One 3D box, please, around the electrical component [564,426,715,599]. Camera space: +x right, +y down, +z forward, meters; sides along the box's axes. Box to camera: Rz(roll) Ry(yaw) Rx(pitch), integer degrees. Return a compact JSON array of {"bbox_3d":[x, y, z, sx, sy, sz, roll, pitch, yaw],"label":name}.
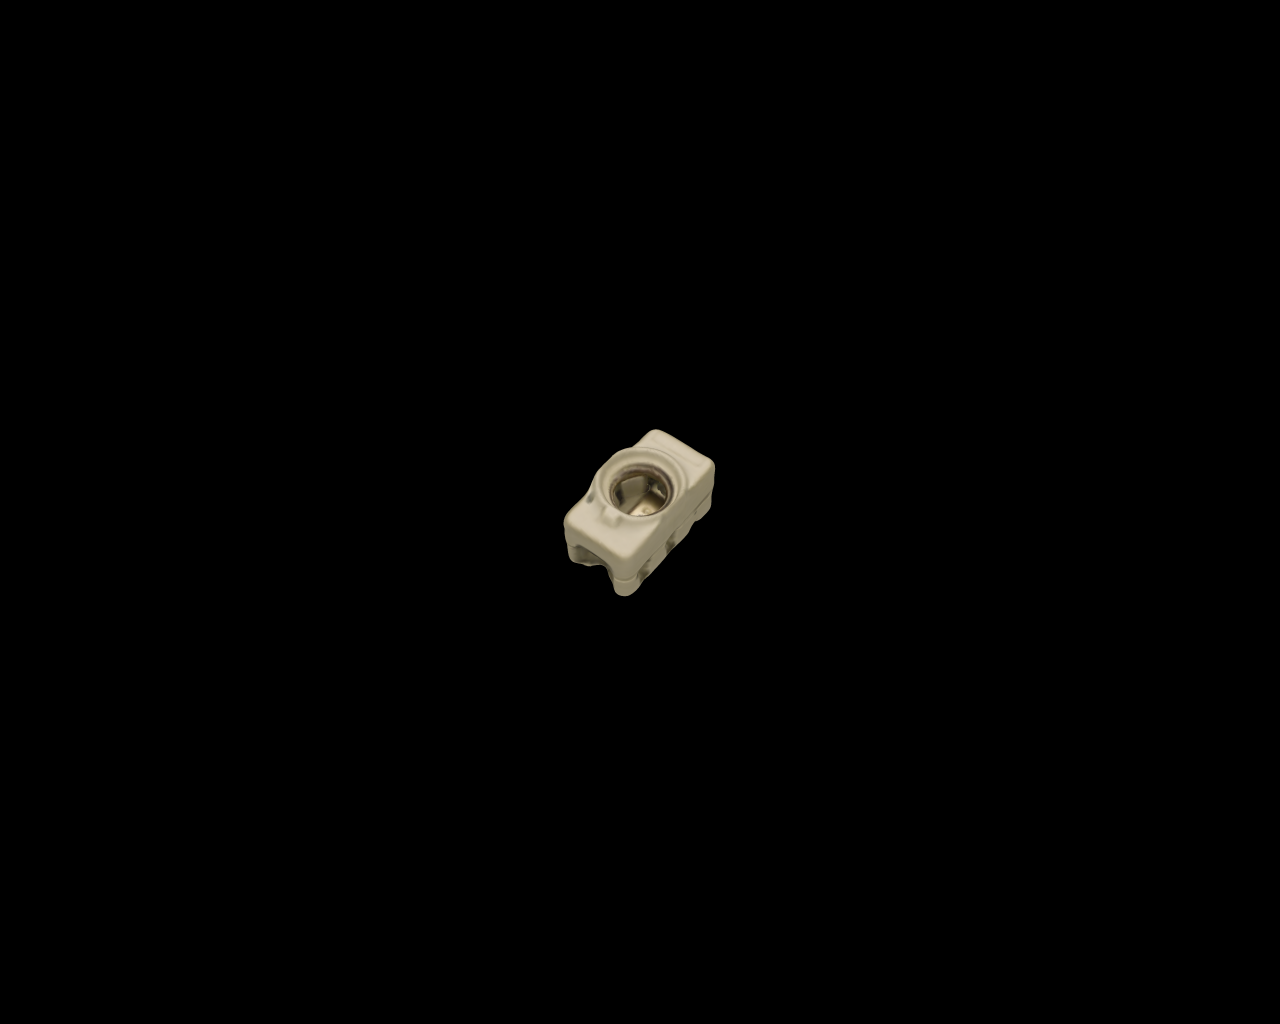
[{"bbox_3d":[0.001,-0.003,0.650,0.050,0.090,0.055,33,-28,20],"label":"electrical component"}]
